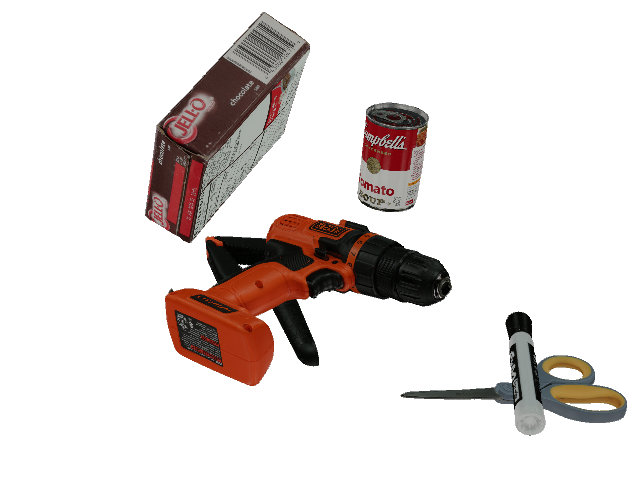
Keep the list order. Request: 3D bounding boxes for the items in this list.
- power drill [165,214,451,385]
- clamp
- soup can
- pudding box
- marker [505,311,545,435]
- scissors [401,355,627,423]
[{"bbox_3d":[-0.014,0.044,0.853,0.185,0.057,0.187,15,32,40],"label":"power drill"},{"bbox_3d":[-0.039,0.047,1.067,0.210,0.036,0.164,18,38,24],"label":"clamp"},{"bbox_3d":[0.078,-0.091,1.165,0.068,0.102,0.068,4,29,-3],"label":"soup can"},{"bbox_3d":[-0.055,-0.065,0.628,0.039,0.113,0.090,34,-33,7],"label":"pudding box"},{"bbox_3d":[0.139,0.086,0.727,0.020,0.020,0.121,0,30,7],"label":"marker"},{"bbox_3d":[0.170,0.125,0.948,0.201,0.016,0.096,8,27,-1],"label":"scissors"}]
